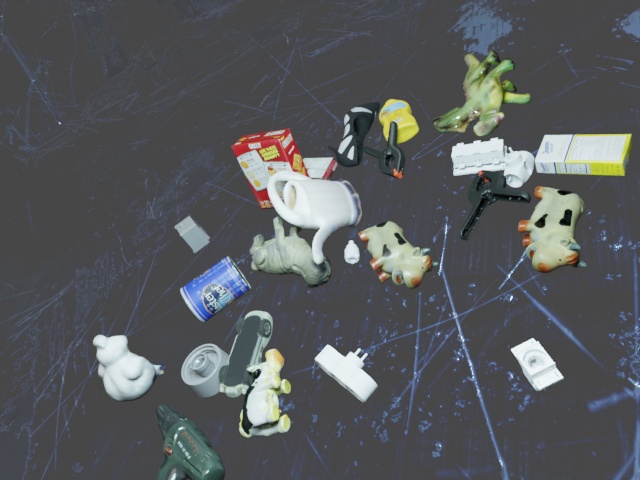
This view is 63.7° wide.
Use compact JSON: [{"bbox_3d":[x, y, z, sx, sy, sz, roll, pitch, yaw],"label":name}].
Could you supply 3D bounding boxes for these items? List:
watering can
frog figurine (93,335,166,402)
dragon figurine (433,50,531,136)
[{"bbox_3d":[0.004,-0.062,1.240,0.225,0.102,0.355,-2,40,-29],"label":"watering can"},{"bbox_3d":[-0.451,0.287,1.165,0.137,0.156,0.125,0,50,32],"label":"frog figurine"},{"bbox_3d":[0.409,-0.391,1.410,0.242,0.120,0.418,-35,31,8],"label":"dragon figurine"}]
